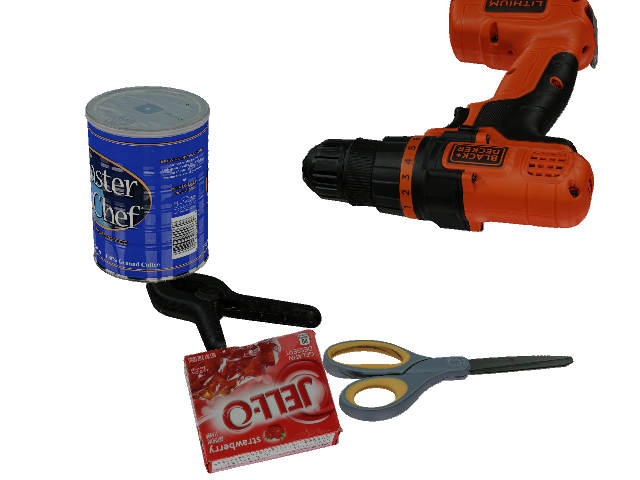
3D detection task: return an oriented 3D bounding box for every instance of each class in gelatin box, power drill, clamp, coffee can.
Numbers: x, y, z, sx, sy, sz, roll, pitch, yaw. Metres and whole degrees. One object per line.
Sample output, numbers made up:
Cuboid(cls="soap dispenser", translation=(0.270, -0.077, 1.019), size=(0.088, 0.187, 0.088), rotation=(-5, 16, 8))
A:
Cuboid(cls="gelatin box", translation=(-0.038, 0.103, 0.688), size=(0.089, 0.073, 0.030), rotation=(-11, -28, -11))
Cuboid(cls="power drill", translation=(0.097, -0.087, 0.700), size=(0.185, 0.187, 0.057), rotation=(8, -38, 22))
Cuboid(cls="clamp", translation=(-0.126, 0.076, 1.188), size=(0.210, 0.036, 0.164), rotation=(19, 22, 28))
Cuboid(cls="coffee can", translation=(-0.147, -0.049, 0.918), size=(0.103, 0.140, 0.103), rotation=(2, 28, -1))

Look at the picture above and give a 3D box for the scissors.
Cuboid(cls="scissors", translation=(0.099, 0.113, 0.846), size=(0.202, 0.016, 0.096), rotation=(5, 35, 8))
